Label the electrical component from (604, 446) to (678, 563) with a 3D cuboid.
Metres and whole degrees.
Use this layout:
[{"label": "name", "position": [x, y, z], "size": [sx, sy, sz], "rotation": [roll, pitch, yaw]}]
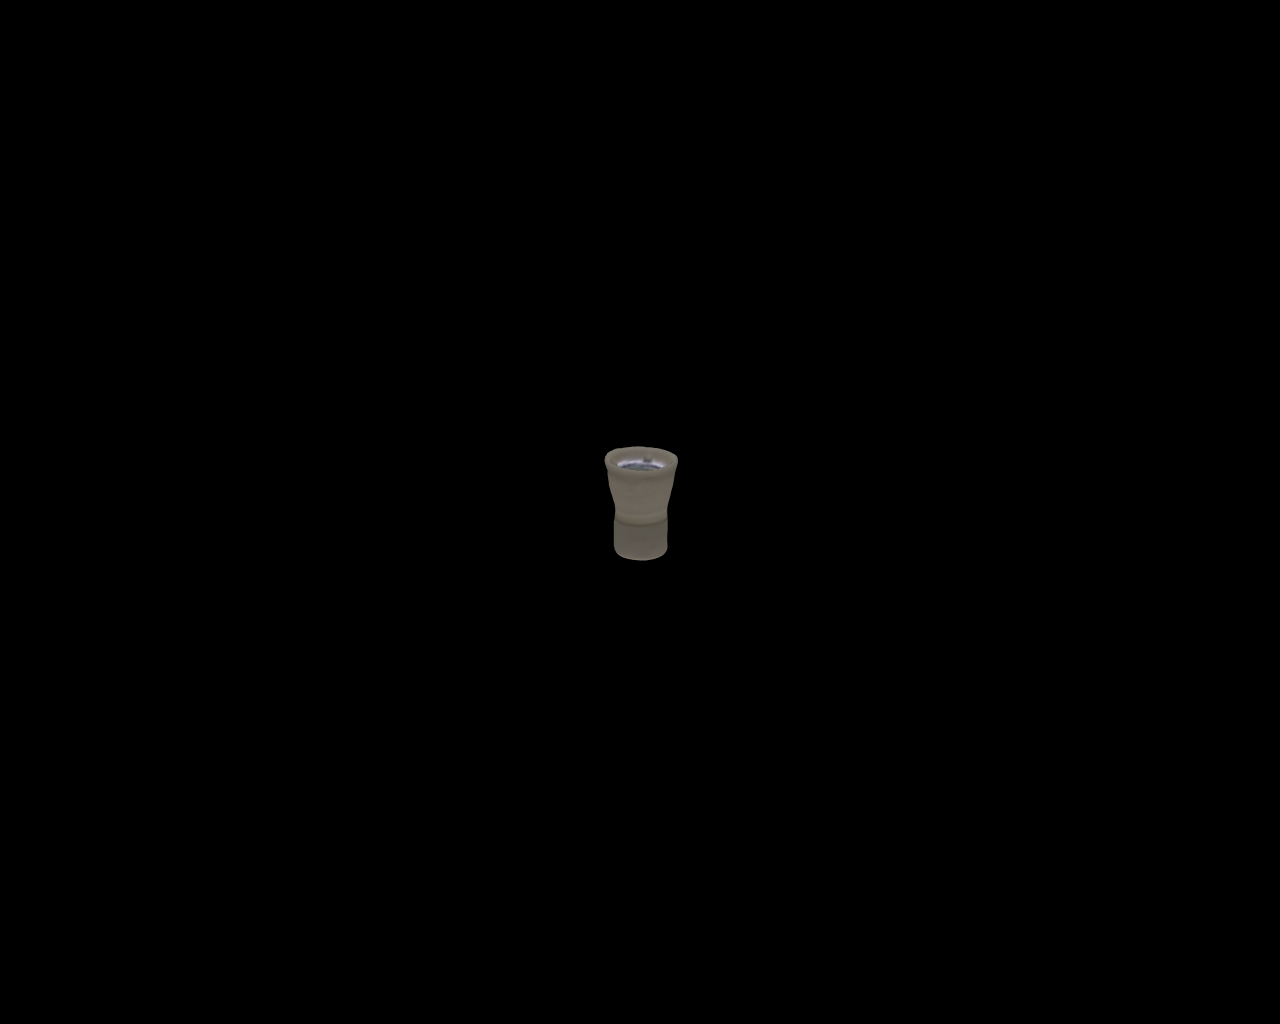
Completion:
[{"label": "electrical component", "position": [0.001, -0.003, 0.650], "size": [0.044, 0.065, 0.044], "rotation": [0, 21, 0]}]
